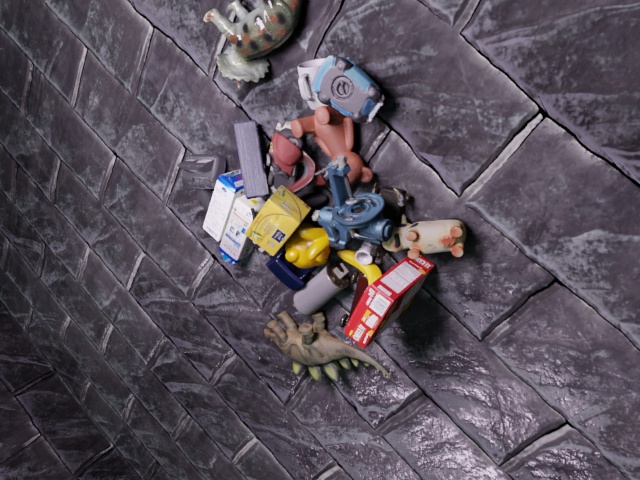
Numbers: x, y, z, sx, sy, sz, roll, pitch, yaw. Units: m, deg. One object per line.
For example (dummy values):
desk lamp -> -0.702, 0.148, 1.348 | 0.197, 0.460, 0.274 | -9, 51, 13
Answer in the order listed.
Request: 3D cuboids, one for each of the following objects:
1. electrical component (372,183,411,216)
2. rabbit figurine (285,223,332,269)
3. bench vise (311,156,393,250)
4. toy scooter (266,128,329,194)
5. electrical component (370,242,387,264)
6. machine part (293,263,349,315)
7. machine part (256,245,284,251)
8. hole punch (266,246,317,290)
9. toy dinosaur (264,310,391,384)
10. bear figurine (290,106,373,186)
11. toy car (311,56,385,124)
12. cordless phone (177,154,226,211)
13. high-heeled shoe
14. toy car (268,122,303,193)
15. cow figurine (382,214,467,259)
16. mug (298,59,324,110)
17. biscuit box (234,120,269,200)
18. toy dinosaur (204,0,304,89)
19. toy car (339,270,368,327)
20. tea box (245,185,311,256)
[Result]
electrical component -> 0.162, -0.095, 1.260 | 0.102, 0.045, 0.078 | 23, 121, 32
rabbit figurine -> -0.003, -0.004, 1.375 | 0.173, 0.162, 0.122 | -23, 83, 23
bench vise -> 0.058, -0.086, 1.217 | 0.224, 0.129, 0.240 | 27, 144, 47
toy scooter -> -0.066, -0.173, 1.309 | 0.183, 0.135, 0.075 | 41, 177, -25
electrical component -> 0.146, 0.008, 1.307 | 0.021, 0.094, 0.063 | 1, 148, 32
machine part -> 0.002, 0.136, 1.464 | 0.079, 0.079, 0.243 | 52, 130, 6
machine part -> -0.134, -0.009, 1.527 | 0.139, 0.039, 0.084 | -28, 100, 38
hole punch -> -0.089, 0.083, 1.488 | 0.142, 0.092, 0.116 | 42, 134, -10
toy dinosaur -> -0.006, 0.306, 1.534 | 0.472, 0.105, 0.198 | 0, 117, 46
bear figurine -> 0.034, -0.207, 1.257 | 0.120, 0.132, 0.195 | -13, 95, 41
toy car -> 0.073, -0.335, 1.184 | 0.162, 0.103, 0.109 | 34, 125, 4
cordless phone -> -0.330, -0.160, 1.593 | 0.147, 0.089, 0.184 | 7, 125, 34
high-heeled shoe -> -0.082, -0.038, 1.435 | 0.249, 0.086, 0.145 | -9, 112, 23
toy car -> -0.089, -0.207, 1.385 | 0.074, 0.056, 0.201 | 12, 119, 2
cow figurine -> 0.232, -0.011, 1.213 | 0.195, 0.127, 0.085 | -6, 108, 24
mug -> -0.007, -0.352, 1.240 | 0.081, 0.109, 0.107 | 4, 125, 28
biscuit box -> -0.180, -0.211, 1.414 | 0.063, 0.059, 0.202 | -9, 91, -4
toy dinosaur -> -0.125, -0.506, 1.255 | 0.405, 0.131, 0.192 | -24, 107, 37
toy car -> 0.111, 0.170, 1.413 | 0.089, 0.053, 0.202 | 19, 117, 17
tea box -> -0.106, -0.045, 1.326 | 0.098, 0.068, 0.169 | 38, 139, -2
